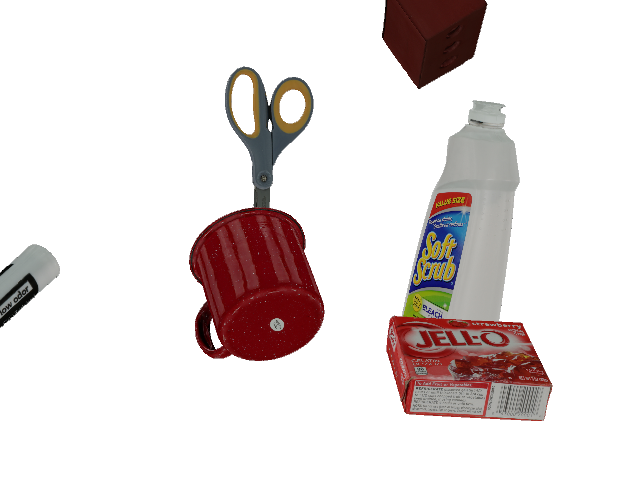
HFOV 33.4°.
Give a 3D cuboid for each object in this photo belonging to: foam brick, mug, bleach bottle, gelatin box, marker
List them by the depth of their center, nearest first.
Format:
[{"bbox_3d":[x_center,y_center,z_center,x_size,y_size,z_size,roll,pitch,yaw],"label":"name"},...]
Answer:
[{"bbox_3d":[-0.158,0.044,0.457,0.020,0.020,0.121,0,36,38],"label":"marker"},{"bbox_3d":[0.089,0.077,0.658,0.089,0.030,0.073,4,25,-7],"label":"gelatin box"},{"bbox_3d":[0.080,-0.156,0.762,0.053,0.051,0.078,-30,-16,-8],"label":"foam brick"},{"bbox_3d":[-0.054,0.044,0.808,0.117,0.081,0.093,-42,-47,20],"label":"mug"},{"bbox_3d":[0.123,0.002,0.940,0.068,0.251,0.103,1,14,-27],"label":"bleach bottle"}]

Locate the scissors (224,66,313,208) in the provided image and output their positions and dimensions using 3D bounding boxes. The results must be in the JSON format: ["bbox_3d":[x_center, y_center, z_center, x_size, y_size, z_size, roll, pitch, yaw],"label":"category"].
[{"bbox_3d":[-0.040,-0.072,1.035,0.096,0.202,0.016,-15,6,-16],"label":"scissors"}]
